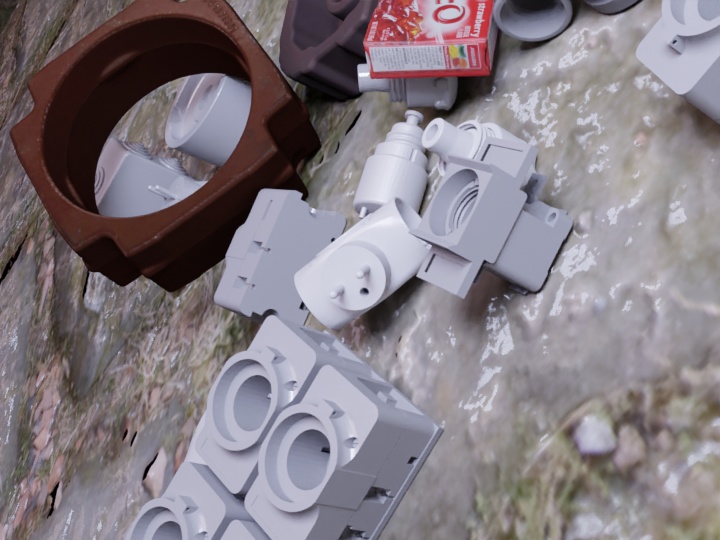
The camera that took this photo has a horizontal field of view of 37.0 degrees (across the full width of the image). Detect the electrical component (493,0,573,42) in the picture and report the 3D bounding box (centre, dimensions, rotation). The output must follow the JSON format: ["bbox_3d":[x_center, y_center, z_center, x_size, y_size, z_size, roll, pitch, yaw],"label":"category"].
[{"bbox_3d":[0.101,-0.167,0.623,0.045,0.045,0.055,-31,42,45],"label":"electrical component"}]

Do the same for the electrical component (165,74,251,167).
[{"bbox_3d":[-0.117,-0.142,0.946,0.108,0.060,0.108,-39,37,37],"label":"electrical component"}]

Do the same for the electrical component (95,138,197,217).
[{"bbox_3d":[-0.208,-0.065,0.994,0.099,0.100,0.048,-58,42,10],"label":"electrical component"}]

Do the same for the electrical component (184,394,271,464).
[{"bbox_3d":[-0.067,0.113,0.673,0.077,0.043,0.079,-55,38,14],"label":"electrical component"}]

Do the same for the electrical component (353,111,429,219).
[{"bbox_3d":[0.023,-0.062,0.669,0.040,0.040,0.078,-8,60,57],"label":"electrical component"}]

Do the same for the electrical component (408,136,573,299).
[{"bbox_3d":[0.068,-0.022,0.539,0.081,0.064,0.042,-63,27,1],"label":"electrical component"}]

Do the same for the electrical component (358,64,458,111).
[{"bbox_3d":[0.030,-0.123,0.679,0.048,0.062,0.048,-4,-90,-88],"label":"electrical component"}]

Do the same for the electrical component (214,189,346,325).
[{"bbox_3d":[-0.058,-0.007,0.748,0.056,0.050,0.089,11,76,60],"label":"electrical component"}]

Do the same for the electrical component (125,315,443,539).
[{"bbox_3d":[-0.053,0.131,0.585,0.105,0.060,0.186,37,100,43],"label":"electrical component"}]

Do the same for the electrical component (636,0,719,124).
[{"bbox_3d":[0.167,-0.109,0.454,0.089,0.056,0.050,-52,30,20],"label":"electrical component"}]

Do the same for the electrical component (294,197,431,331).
[{"bbox_3d":[0.000,0.000,0.615,0.077,0.044,0.079,-37,2,17],"label":"electrical component"}]

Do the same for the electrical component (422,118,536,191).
[{"bbox_3d":[0.062,-0.060,0.581,0.043,0.062,0.043,-39,37,38],"label":"electrical component"}]

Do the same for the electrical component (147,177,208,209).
[{"bbox_3d":[-0.139,-0.053,0.892,0.066,0.077,0.047,7,73,60],"label":"electrical component"}]
